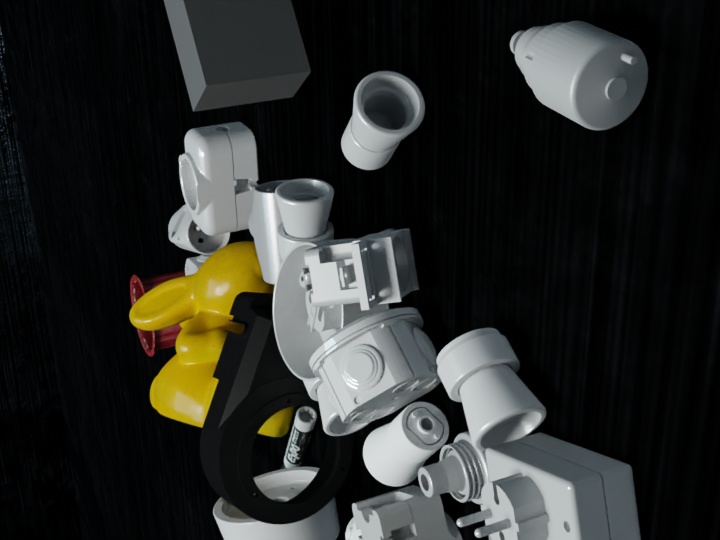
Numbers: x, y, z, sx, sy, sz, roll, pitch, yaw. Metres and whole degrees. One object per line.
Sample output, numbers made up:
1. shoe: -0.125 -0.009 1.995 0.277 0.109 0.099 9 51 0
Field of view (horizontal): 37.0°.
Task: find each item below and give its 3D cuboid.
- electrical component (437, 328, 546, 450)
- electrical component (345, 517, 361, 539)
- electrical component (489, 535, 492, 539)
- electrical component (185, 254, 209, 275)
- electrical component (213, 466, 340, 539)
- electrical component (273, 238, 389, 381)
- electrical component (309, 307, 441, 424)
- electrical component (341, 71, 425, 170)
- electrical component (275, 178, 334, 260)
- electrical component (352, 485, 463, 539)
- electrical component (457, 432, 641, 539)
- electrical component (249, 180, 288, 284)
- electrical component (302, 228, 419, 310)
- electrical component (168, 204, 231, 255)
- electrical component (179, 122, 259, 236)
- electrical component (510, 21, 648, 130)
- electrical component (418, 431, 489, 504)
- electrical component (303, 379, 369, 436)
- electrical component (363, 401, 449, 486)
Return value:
1. electrical component: 0.073 0.066 0.603 0.045 0.045 0.055 108 144 -51
2. electrical component: 0.020 0.190 0.797 0.048 0.048 0.062 65 147 29
3. electrical component: 0.088 0.169 0.623 0.048 0.048 0.062 126 135 -61
4. electrical component: -0.141 0.019 1.080 0.080 0.051 0.080 168 90 -68
5. electrical component: -0.069 0.224 0.949 0.108 0.108 0.060 12 118 66
6. electrical component: -0.021 0.026 0.781 0.099 0.064 0.099 168 90 -68
7. electrical component: 0.012 0.063 0.703 0.051 0.080 0.080 63 154 19
8. electrical component: 0.011 -0.090 0.676 0.065 0.044 0.044 125 129 -67
9. electrical component: -0.042 -0.036 0.823 0.045 0.045 0.055 -133 37 -52
10. electrical component: 0.037 0.199 0.741 0.050 0.056 0.089 170 88 -68
11. electrical component: 0.088 0.123 0.555 0.083 0.076 0.047 -171 71 -66
12. electrical component: -0.068 -0.035 0.888 0.079 0.043 0.077 -149 51 -61
13. electrical component: 0.000 0.000 0.700 0.081 0.064 0.042 -26 -73 -71
14. electrical component: -0.152 -0.055 1.065 0.079 0.043 0.077 -65 23 -5
15. electrical component: -0.129 -0.083 0.989 0.054 0.059 0.095 -139 42 -55
16. electrical component: 0.093 -0.091 0.479 0.078 0.040 0.040 -135 39 -53
17. electrical component: 0.065 0.115 0.624 0.048 0.062 0.048 168 90 -68
18. electrical component: -0.017 0.093 0.830 0.045 0.045 0.055 106 145 -49
19. electrical component: 0.033 0.116 0.730 0.044 0.044 0.065 69 151 21
